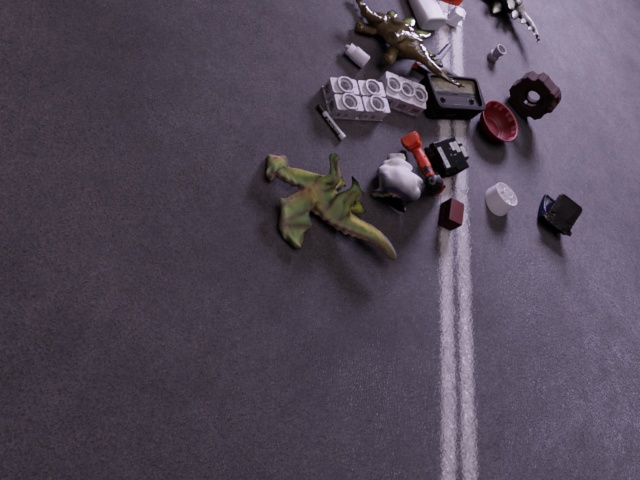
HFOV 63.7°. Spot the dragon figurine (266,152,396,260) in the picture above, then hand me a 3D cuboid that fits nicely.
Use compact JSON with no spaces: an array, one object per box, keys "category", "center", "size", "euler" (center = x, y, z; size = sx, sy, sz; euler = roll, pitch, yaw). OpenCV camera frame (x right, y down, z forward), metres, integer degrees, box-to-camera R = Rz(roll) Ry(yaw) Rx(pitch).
[{"category":"dragon figurine","center":[0.004,-0.066,1.319],"size":[0.245,0.121,0.411],"euler":[-33,86,-17]}]

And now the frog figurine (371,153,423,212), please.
[{"category":"frog figurine","center":[0.227,-0.179,1.458],"size":[0.137,0.121,0.162],"euler":[20,73,0]}]
